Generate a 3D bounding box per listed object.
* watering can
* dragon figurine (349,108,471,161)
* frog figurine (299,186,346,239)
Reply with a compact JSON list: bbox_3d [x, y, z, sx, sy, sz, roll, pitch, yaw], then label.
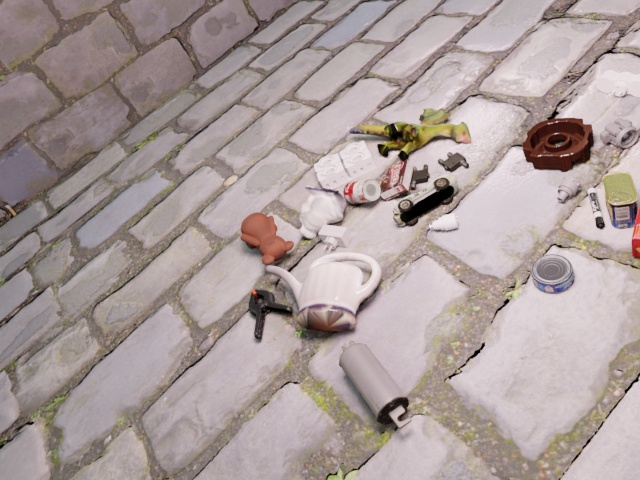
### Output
[{"bbox_3d":[-0.009,0.131,1.325,0.346,0.102,0.230,-8,45,25],"label":"watering can"},{"bbox_3d":[0.307,-0.368,1.684,0.245,0.119,0.415,-30,38,-27],"label":"dragon figurine"},{"bbox_3d":[0.005,-0.079,1.561,0.137,0.123,0.159,12,94,13],"label":"frog figurine"}]
